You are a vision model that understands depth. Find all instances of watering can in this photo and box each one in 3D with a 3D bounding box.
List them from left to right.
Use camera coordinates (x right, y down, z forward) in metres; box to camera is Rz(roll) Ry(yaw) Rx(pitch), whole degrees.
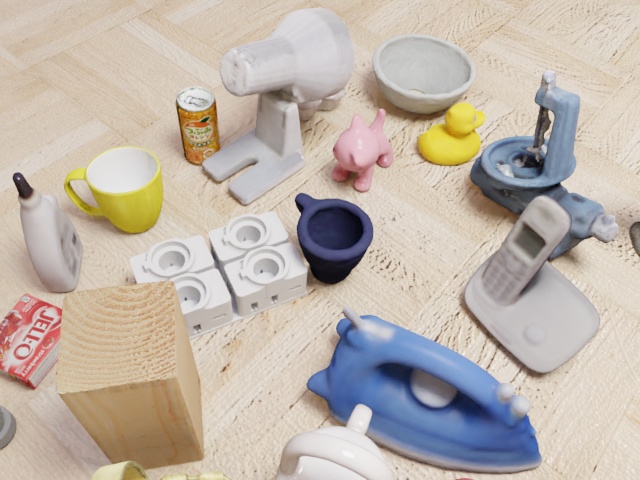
[{"bbox_3d":[0.010,0.220,0.486,0.101,0.194,0.173,3,53,-3],"label":"watering can"}]

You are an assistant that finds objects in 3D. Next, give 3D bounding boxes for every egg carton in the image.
[{"bbox_3d":[-0.033,-0.263,0.925,0.107,0.069,0.150,-30,61,-24],"label":"egg carton"}]

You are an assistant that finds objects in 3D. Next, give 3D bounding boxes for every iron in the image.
[{"bbox_3d":[0.122,0.149,0.582,0.258,0.141,0.119,22,54,11],"label":"iron"}]

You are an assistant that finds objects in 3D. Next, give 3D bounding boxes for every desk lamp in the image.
[{"bbox_3d":[-0.059,-0.187,0.775,0.117,0.213,0.204,37,59,22],"label":"desk lamp"}]

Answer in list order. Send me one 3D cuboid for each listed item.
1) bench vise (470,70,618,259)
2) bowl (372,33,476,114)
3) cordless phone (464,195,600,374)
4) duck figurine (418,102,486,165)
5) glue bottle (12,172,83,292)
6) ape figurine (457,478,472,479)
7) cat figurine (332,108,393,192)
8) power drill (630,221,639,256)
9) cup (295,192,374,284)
[{"bbox_3d":[0.306,-0.097,0.735,0.207,0.220,0.122,32,57,18],"label":"bench vise"},{"bbox_3d":[0.164,-0.260,0.937,0.167,0.075,0.167,2,53,-3],"label":"bowl"},{"bbox_3d":[0.252,0.049,0.642,0.094,0.185,0.147,-31,61,-25],"label":"cordless phone"},{"bbox_3d":[0.202,-0.167,0.863,0.105,0.086,0.077,-13,55,-14],"label":"duck figurine"},{"bbox_3d":[-0.311,-0.015,0.648,0.037,0.173,0.078,-2,53,-6],"label":"glue bottle"},{"bbox_3d":[0.147,0.257,0.534,0.078,0.092,0.076,1,53,-4],"label":"ape figurine"},{"bbox_3d":[0.061,-0.134,0.806,0.067,0.118,0.128,27,55,15],"label":"cat figurine"},{"bbox_3d":[0.492,-0.054,0.726,0.229,0.208,0.075,2,53,-3],"label":"power drill"},{"bbox_3d":[0.007,0.003,0.712,0.092,0.095,0.117,-33,62,-26],"label":"cup"}]
